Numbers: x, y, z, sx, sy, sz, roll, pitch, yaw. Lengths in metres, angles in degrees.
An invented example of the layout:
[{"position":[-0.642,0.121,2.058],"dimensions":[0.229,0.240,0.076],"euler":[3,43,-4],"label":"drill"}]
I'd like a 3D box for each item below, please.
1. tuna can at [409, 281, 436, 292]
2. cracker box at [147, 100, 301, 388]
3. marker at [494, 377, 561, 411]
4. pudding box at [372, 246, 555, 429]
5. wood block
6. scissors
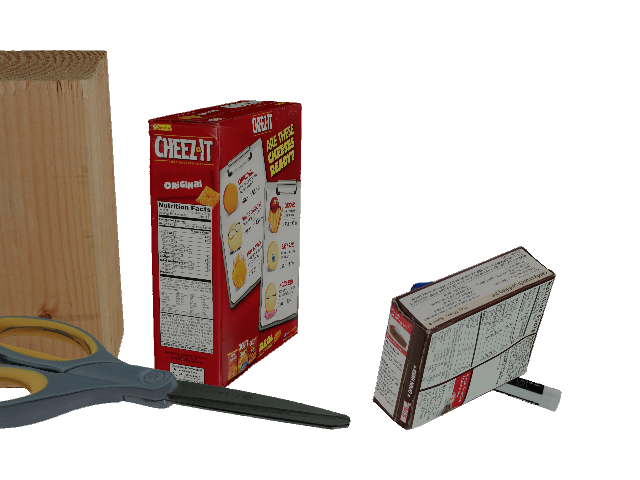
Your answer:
[{"position":[0.131,0.091,1.265],"dimensions":[0.034,0.086,0.086],"euler":[-6,-2,22],"label":"tuna can"},{"position":[-0.077,-0.003,0.894],"dimensions":[0.072,0.214,0.164],"euler":[5,14,21],"label":"cracker box"},{"position":[0.146,0.119,0.917],"dimensions":[0.121,0.020,0.020],"euler":[18,2,6],"label":"marker"},{"position":[0.092,0.062,0.684],"dimensions":[0.113,0.090,0.039],"euler":[-21,45,-32],"label":"pudding box"},{"position":[-0.184,-0.015,0.703],"dimensions":[0.090,0.206,0.090],"euler":[0,22,-4],"label":"wood block"},{"position":[-0.096,0.077,0.505],"dimensions":[0.202,0.016,0.096],"euler":[15,28,26],"label":"scissors"}]
